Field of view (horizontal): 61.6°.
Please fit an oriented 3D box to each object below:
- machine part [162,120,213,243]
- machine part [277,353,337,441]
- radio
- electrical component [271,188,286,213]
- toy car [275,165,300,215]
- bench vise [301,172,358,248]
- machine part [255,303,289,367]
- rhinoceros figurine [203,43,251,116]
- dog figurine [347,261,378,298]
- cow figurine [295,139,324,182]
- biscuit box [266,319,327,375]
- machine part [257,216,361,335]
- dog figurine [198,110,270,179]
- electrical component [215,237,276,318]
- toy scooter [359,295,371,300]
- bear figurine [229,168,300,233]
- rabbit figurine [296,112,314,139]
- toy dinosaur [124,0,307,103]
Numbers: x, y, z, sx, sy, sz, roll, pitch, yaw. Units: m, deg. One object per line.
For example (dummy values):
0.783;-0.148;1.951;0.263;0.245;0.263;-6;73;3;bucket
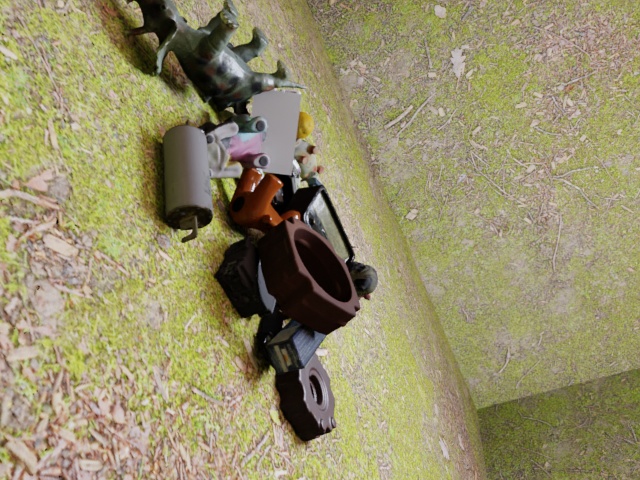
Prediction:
-0.222;-0.105;0.901;0.079;0.079;0.243;44;29;-55;machine part
-0.024;0.305;1.079;0.179;0.056;0.179;58;19;-33;machine part
-0.003;-0.004;1.284;0.229;0.073;0.131;63;39;-30;radio
-0.125;-0.123;1.282;0.074;0.048;0.119;21;51;-66;electrical component
-0.083;-0.114;1.356;0.056;0.074;0.202;45;29;-53;toy car
-0.005;-0.064;1.456;0.223;0.129;0.240;30;52;-55;bench vise
-0.090;0.183;1.047;0.084;0.039;0.139;51;25;-31;machine part
-0.204;-0.345;1.181;0.073;0.112;0.190;-100;179;-46;rhinoceros figurine
0.056;0.125;1.215;0.172;0.191;0.121;35;44;-64;dog figurine
-0.068;-0.257;1.530;0.127;0.085;0.194;32;-17;27;cow figurine
-0.036;0.188;1.042;0.062;0.059;0.202;69;19;-5;biscuit box
-0.023;0.069;1.035;0.201;0.087;0.201;33;28;-41;machine part
-0.189;-0.204;1.094;0.219;0.191;0.108;-140;-143;-60;dog figurine
-0.130;0.078;1.012;0.134;0.058;0.115;61;21;-26;electrical component
0.058;0.126;1.409;0.075;0.135;0.184;129;-54;-74;toy scooter
-0.090;-0.052;1.128;0.195;0.132;0.120;27;-1;-39;bear figurine
-0.089;-0.268;1.354;0.121;0.173;0.162;56;25;-25;rabbit figurine
-0.193;-0.342;1.054;0.404;0.192;0.131;33;31;-53;toy dinosaur
